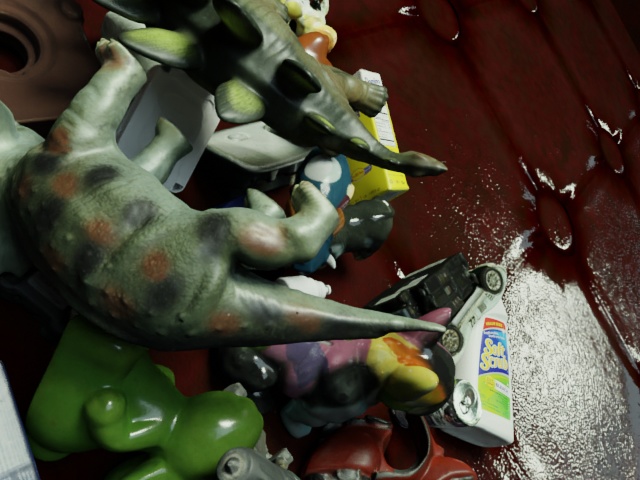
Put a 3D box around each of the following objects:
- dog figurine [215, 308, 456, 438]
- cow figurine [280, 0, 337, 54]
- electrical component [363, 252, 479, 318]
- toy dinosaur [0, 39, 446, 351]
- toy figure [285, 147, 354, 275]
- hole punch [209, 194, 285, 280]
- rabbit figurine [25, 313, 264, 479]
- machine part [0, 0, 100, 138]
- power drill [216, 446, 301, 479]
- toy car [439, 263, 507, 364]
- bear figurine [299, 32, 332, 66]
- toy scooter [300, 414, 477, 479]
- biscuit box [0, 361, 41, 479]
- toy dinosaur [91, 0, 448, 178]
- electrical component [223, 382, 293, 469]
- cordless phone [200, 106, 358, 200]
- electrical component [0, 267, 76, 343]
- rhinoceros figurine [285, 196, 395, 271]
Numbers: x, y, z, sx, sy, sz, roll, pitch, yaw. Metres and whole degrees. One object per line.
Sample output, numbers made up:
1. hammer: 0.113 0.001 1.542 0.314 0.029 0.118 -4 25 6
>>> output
1. dog figurine: 0.021 0.112 0.524 0.191 0.219 0.108 42 47 -20
2. cow figurine: -0.044 -0.338 0.766 0.167 0.068 0.098 33 47 -26
3. electrical component: 0.126 0.079 0.694 0.134 0.115 0.058 -30 88 -43
4. toy dinosaur: -0.126 0.001 0.379 0.405 0.131 0.192 35 74 17
5. toy figure: -0.005 -0.034 0.537 0.154 0.064 0.057 -78 148 -43
6. hole punch: -0.111 0.010 0.515 0.115 0.142 0.092 0 72 -62
7. rabbit figurine: -0.134 0.147 0.425 0.170 0.121 0.159 26 78 -7
8. machine part: -0.293 -0.171 0.492 0.179 0.056 0.179 16 64 -34
9. power drill: -0.065 0.288 0.424 0.231 0.086 0.207 63 40 -51
10. toy car: 0.191 0.105 0.745 0.202 0.073 0.056 -45 102 -28
11. bear figurine: -0.045 -0.260 0.690 0.196 0.132 0.120 23 30 -24
12. toy scooter: 0.073 0.227 0.583 0.184 0.075 0.135 2 43 3
13. biscuit box: -0.232 0.193 0.382 0.059 0.063 0.202 -16 83 -43
14. toy dinosaur: -0.092 -0.185 0.466 0.472 0.105 0.198 35 15 11
15. electrical component: -0.066 0.185 0.509 0.045 0.078 0.102 -34 90 1
16. cordless phone: -0.033 -0.117 0.598 0.146 0.184 0.088 -26 94 -43
17. electrical component: -0.216 0.025 0.478 0.074 0.048 0.119 49 50 -13
18. rhinoceros figurine: -0.001 -0.002 0.622 0.190 0.112 0.073 -12 84 -24
